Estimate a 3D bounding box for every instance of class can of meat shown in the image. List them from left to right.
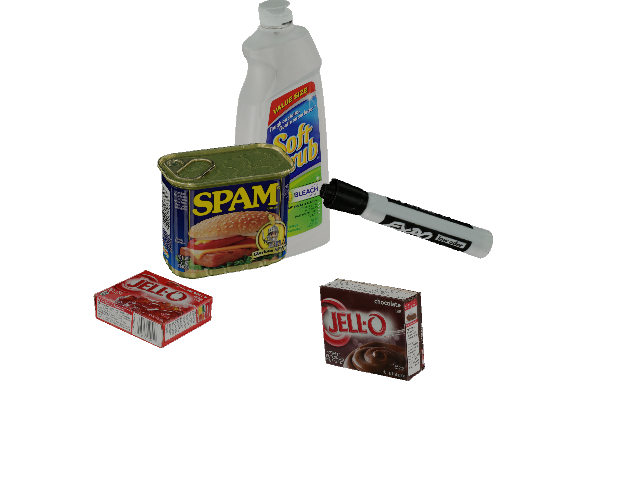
[{"bbox_3d":[-0.074,-0.023,0.830,0.102,0.084,0.057,-9,31,-22],"label":"can of meat"}]

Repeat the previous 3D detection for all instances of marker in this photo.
[{"bbox_3d":[0.054,-0.014,0.667,0.121,0.020,0.020,18,-7,-23],"label":"marker"}]

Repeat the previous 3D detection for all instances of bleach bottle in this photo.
[{"bbox_3d":[-0.044,-0.107,1.042,0.102,0.251,0.068,-16,31,-23],"label":"bleach bottle"}]

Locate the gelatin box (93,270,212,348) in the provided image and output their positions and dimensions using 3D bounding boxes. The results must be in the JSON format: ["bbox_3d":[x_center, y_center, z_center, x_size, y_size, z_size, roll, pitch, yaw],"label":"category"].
[{"bbox_3d":[-0.160,0.063,1.023,0.089,0.030,0.073,20,28,29],"label":"gelatin box"}]

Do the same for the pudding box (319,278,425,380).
[{"bbox_3d":[0.054,0.093,1.134,0.114,0.090,0.039,6,19,36],"label":"pudding box"}]
